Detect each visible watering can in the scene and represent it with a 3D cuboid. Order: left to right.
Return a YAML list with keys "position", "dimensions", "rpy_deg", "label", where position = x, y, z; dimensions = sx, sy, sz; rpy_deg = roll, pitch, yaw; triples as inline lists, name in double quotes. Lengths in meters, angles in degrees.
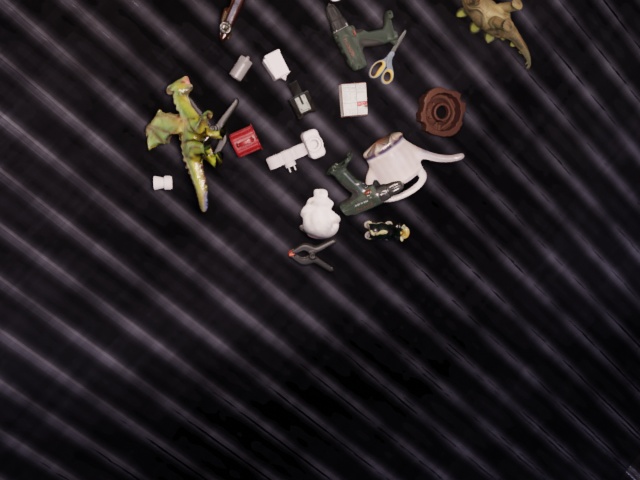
- position: [0.298, -0.273, 1.769]
  dimensions: [0.346, 0.105, 0.222]
  rpy_deg: [-31, 106, 12]
  label: "watering can"

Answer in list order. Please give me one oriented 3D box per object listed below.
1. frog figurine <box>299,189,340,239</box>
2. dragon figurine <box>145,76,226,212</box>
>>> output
- position: [0.005, -0.088, 1.744]
  dimensions: [0.137, 0.124, 0.157]
  rpy_deg: [18, 107, 5]
  label: "frog figurine"
- position: [-0.436, -0.308, 1.627]
  dimensions: [0.243, 0.123, 0.407]
  rpy_deg: [14, 100, 14]
  label: "dragon figurine"
